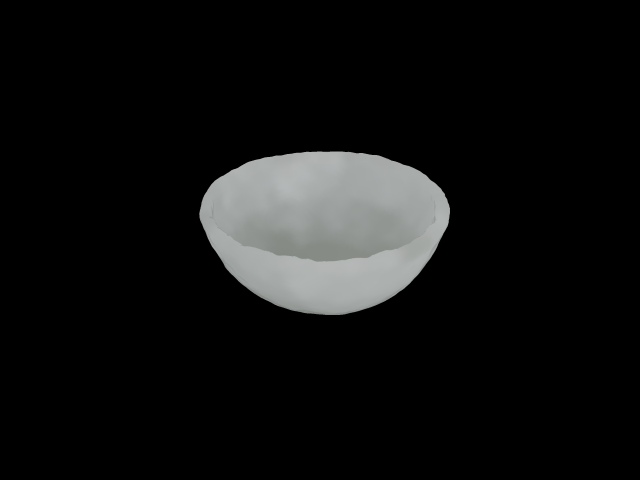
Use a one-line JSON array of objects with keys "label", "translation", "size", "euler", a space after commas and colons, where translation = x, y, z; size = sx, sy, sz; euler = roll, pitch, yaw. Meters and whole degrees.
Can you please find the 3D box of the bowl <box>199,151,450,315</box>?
[{"label": "bowl", "translation": [0.004, 0.001, 0.400], "size": [0.167, 0.075, 0.167], "euler": [0, 31, 0]}]
